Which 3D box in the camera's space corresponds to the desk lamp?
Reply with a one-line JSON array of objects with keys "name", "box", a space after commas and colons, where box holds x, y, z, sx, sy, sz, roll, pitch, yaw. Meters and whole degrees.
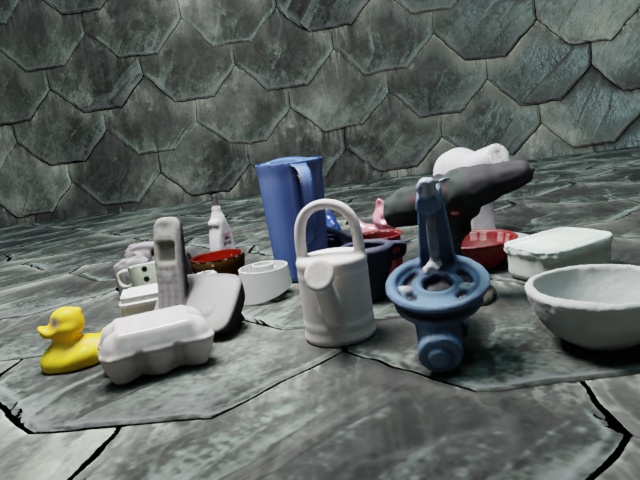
[{"name": "desk lamp", "box": [0.346, -0.098, 1.233, 0.118, 0.214, 0.202, -12, 12, -22]}]

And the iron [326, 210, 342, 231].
[{"name": "iron", "box": [-0.005, -0.053, 1.436, 0.119, 0.141, 0.257, -12, 12, -22]}]

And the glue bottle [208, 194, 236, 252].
[{"name": "glue bottle", "box": [-0.237, -0.023, 1.354, 0.037, 0.173, 0.078, -4, 11, 18]}]

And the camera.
[{"name": "camera", "box": [-0.350, 0.055, 1.220, 0.136, 0.101, 0.143, -7, 11, 4]}]

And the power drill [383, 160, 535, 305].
[{"name": "power drill", "box": [0.213, -0.010, 0.874, 0.228, 0.208, 0.076, -2, 12, 27]}]

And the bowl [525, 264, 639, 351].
[{"name": "bowl", "box": [0.327, 0.083, 0.667, 0.167, 0.075, 0.167, -7, 11, 2]}]

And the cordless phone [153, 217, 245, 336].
[{"name": "cordless phone", "box": [-0.195, 0.055, 0.886, 0.147, 0.185, 0.094, -4, 12, 19]}]

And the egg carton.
[{"name": "egg carton", "box": [-0.222, 0.138, 0.777, 0.150, 0.069, 0.107, -12, 11, -21]}]

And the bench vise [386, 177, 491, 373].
[{"name": "bench vise", "box": [0.133, 0.027, 0.707, 0.121, 0.220, 0.207, -8, 11, -3]}]

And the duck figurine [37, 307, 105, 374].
[{"name": "duck figurine", "box": [-0.355, 0.138, 0.829, 0.105, 0.086, 0.077, -12, 11, -20]}]

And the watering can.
[{"name": "watering can", "box": [0.018, 0.041, 0.783, 0.101, 0.194, 0.172, -10, 11, -10]}]

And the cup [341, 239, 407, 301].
[{"name": "cup", "box": [0.092, 0.050, 0.953, 0.118, 0.095, 0.091, -11, 11, -15]}]

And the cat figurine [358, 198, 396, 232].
[{"name": "cat figurine", "box": [0.134, -0.039, 1.330, 0.127, 0.118, 0.067, -3, 12, 24]}]

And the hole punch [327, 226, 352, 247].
[{"name": "hole punch", "box": [0.012, 0.004, 1.258, 0.108, 0.091, 0.101, -1, 13, 31]}]
